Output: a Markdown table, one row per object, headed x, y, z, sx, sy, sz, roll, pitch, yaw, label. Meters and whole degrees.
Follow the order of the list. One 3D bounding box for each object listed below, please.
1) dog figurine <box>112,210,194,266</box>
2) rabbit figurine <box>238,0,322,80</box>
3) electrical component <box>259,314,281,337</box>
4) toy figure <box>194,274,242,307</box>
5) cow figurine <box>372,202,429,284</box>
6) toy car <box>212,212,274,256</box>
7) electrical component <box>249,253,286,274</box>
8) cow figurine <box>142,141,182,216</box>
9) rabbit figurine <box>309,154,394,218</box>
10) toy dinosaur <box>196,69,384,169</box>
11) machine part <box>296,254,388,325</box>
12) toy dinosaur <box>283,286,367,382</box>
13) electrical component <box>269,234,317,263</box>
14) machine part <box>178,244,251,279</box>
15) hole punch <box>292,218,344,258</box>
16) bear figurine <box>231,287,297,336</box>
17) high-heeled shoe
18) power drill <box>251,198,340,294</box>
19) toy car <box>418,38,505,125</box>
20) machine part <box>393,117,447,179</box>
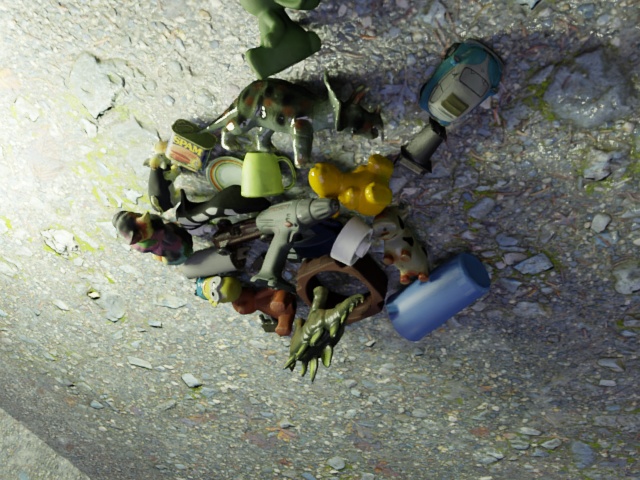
| x | y | z | sx | sy | sz | roll | pitch | yaw | label |
| --- | --- | --- | --- | --- | --- | --- | --- | --- | --- |
| -0.409 | -0.009 | 1.325 | 0.191 | 0.108 | 0.219 | 28 | 173 | -6 | dog figurine |
| -0.082 | -0.393 | 0.955 | 0.159 | 0.121 | 0.170 | -20 | 107 | 27 | rabbit figurine |
| -0.144 | 0.256 | 1.602 | 0.063 | 0.021 | 0.093 | -5 | 129 | 22 | electrical component |
| -0.284 | 0.130 | 1.477 | 0.180 | 0.089 | 0.082 | -5 | 104 | 56 | toy figure |
| 0.183 | 0.002 | 1.222 | 0.086 | 0.127 | 0.194 | -17 | 137 | 30 | cow figurine |
| -0.185 | -0.024 | 1.322 | 0.202 | 0.089 | 0.053 | -15 | 155 | 30 | toy car |
| -0.138 | 0.077 | 1.432 | 0.078 | 0.045 | 0.102 | 50 | 130 | 12 | electrical component |
| -0.380 | -0.146 | 1.276 | 0.068 | 0.098 | 0.167 | 9 | 126 | 16 | cow figurine |
| 0.054 | -0.119 | 1.147 | 0.173 | 0.122 | 0.162 | 12 | 159 | -19 | rabbit figurine |
| -0.082 | -0.256 | 1.074 | 0.405 | 0.131 | 0.192 | 16 | 105 | 18 | toy dinosaur |
| 0.056 | 0.113 | 1.370 | 0.201 | 0.087 | 0.201 | -28 | 116 | 34 | machine part |
| 0.005 | 0.220 | 1.288 | 0.105 | 0.199 | 0.471 | 24 | 135 | -7 | toy dinosaur |
| -0.063 | 0.017 | 1.349 | 0.119 | 0.048 | 0.074 | -1 | 131 | 18 | electrical component |
| -0.285 | 0.056 | 1.435 | 0.243 | 0.079 | 0.079 | -12 | 125 | 26 | machine part |
| -0.003 | -0.004 | 1.252 | 0.116 | 0.092 | 0.142 | 10 | 164 | 14 | hole punch |
| -0.167 | 0.180 | 1.477 | 0.196 | 0.132 | 0.120 | 0 | 118 | 11 | bear figurine |
| -0.235 | -0.060 | 1.293 | 0.249 | 0.086 | 0.145 | 10 | 140 | 10 | high-heeled shoe |
| -0.066 | 0.008 | 1.152 | 0.086 | 0.207 | 0.232 | 18 | 170 | -43 | power drill |
| 0.246 | -0.268 | 0.962 | 0.109 | 0.103 | 0.161 | 36 | 129 | -13 | toy car |
| 0.209 | -0.183 | 1.090 | 0.084 | 0.039 | 0.138 | 32 | 141 | 1 | machine part |
